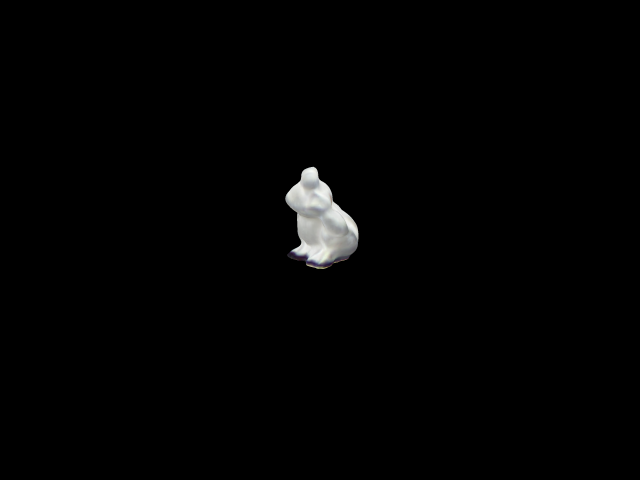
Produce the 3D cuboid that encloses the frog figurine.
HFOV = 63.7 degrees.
[{"bbox_3d":[0.003,-0.043,0.850,0.123,0.158,0.139,-3,13,-11],"label":"frog figurine"}]
